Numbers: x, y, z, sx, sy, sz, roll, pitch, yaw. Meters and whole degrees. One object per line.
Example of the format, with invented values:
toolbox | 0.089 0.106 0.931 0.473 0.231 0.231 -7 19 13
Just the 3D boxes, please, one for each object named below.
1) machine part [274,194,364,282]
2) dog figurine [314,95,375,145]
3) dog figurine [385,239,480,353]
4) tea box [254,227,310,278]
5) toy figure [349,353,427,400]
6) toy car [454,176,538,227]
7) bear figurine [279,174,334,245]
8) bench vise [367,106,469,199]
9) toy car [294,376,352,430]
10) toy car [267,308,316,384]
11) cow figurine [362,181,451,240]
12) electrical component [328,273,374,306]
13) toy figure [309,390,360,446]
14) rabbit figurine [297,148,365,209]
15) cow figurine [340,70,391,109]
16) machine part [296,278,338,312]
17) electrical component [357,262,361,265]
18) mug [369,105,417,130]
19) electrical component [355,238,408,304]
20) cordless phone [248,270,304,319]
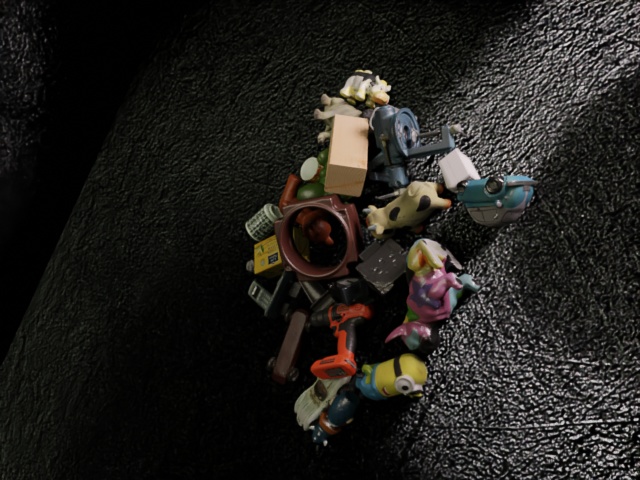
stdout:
machine part | -0.003 -0.004 1.325 0.201 0.087 0.201 -9 97 21
dog figurine | 0.098 -0.335 1.483 0.191 0.121 0.172 3 47 17
dog figurine | 0.213 0.129 1.144 0.219 0.108 0.192 -51 59 23
tea box | -0.111 0.038 1.545 0.170 0.068 0.098 -25 57 36
toy figure | 0.147 0.299 1.169 0.180 0.082 0.089 -22 62 41
toy car | 0.354 -0.077 1.094 0.162 0.109 0.103 -3 89 54
bear figurine | -0.026 -0.078 1.468 0.196 0.120 0.132 35 96 45
bench vise | 0.216 -0.213 1.255 0.241 0.129 0.223 -6 88 37
toy car | 0.005 0.374 1.301 0.201 0.056 0.074 -53 44 16
toy car | -0.073 0.280 1.421 0.089 0.053 0.202 18 88 28
cow figurine | 0.186 -0.063 1.234 0.195 0.127 0.085 -43 44 40
electrical component | 0.080 0.122 1.290 0.119 0.075 0.047 15 125 63
toy figure | 0.035 0.417 1.254 0.154 0.057 0.064 -54 38 22
rabbit figurine | 0.025 -0.131 1.412 0.170 0.121 0.159 -39 62 -21
cow figurine | 0.138 -0.417 1.476 0.168 0.068 0.098 25 87 47
machine part | -0.014 0.135 1.413 0.084 0.039 0.139 -46 65 24
electrical component | 0.132 0.062 1.321 0.094 0.021 0.063 33 99 46
mug | 0.176 -0.280 1.355 0.081 0.109 0.107 -92 23 -75
electrical component | 0.152 0.064 1.241 0.115 0.058 0.134 -40 50 -6
cordless phone | -0.134 0.132 1.523 0.184 0.088 0.146 29 96 52
